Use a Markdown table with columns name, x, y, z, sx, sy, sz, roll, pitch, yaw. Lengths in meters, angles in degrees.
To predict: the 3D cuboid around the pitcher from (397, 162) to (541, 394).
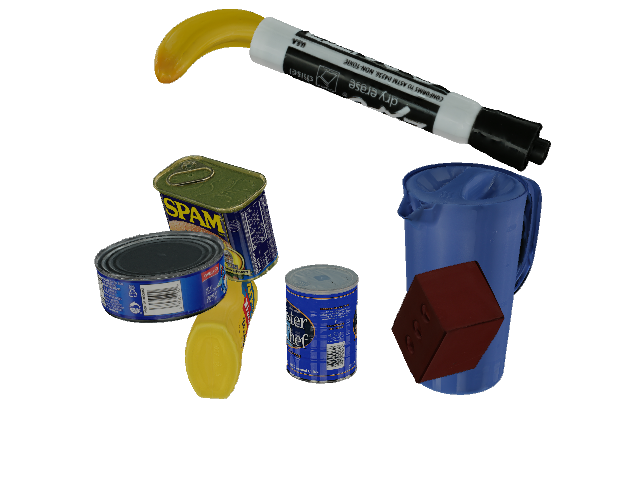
| name | x | y | z | sx | sy | sz | roll | pitch | yaw |
| --- | --- | --- | --- | --- | --- | --- | --- | --- | --- |
| pitcher | 0.164 | 0.041 | 1.184 | 0.149 | 0.243 | 0.145 | 4 | 24 | 11 |

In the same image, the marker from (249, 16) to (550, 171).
| name | x | y | z | sx | sy | sz | roll | pitch | yaw |
| --- | --- | --- | --- | --- | --- | --- | --- | --- | --- |
| marker | 0.030 | -0.056 | 0.406 | 0.121 | 0.020 | 0.020 | 24 | 6 | 14 |

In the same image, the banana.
| name | x | y | z | sx | sy | sz | roll | pitch | yaw |
| --- | --- | --- | --- | --- | --- | --- | --- | --- | --- |
| banana | -0.100 | -0.193 | 1.034 | 0.070 | 0.037 | 0.197 | 44 | 38 | 20 |

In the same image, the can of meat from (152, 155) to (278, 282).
| name | x | y | z | sx | sy | sz | roll | pitch | yaw |
| --- | --- | --- | --- | --- | --- | --- | --- | --- | --- |
| can of meat | -0.089 | -0.018 | 0.928 | 0.102 | 0.084 | 0.057 | 18 | 45 | 34 |

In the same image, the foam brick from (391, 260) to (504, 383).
| name | x | y | z | sx | sy | sz | roll | pitch | yaw |
| --- | --- | --- | --- | --- | --- | --- | --- | --- | --- |
| foam brick | 0.093 | 0.061 | 0.792 | 0.051 | 0.053 | 0.078 | -10 | -34 | -20 |

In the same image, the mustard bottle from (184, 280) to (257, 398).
| name | x | y | z | sx | sy | sz | roll | pitch | yaw |
| --- | --- | --- | --- | --- | --- | --- | --- | --- | --- |
| mustard bottle | -0.104 | 0.084 | 1.176 | 0.058 | 0.096 | 0.191 | 1 | 27 | 4 |

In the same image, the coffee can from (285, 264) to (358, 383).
| name | x | y | z | sx | sy | sz | roll | pitch | yaw |
| --- | --- | --- | --- | --- | --- | --- | --- | --- | --- |
| coffee can | 0.002 | 0.116 | 1.507 | 0.103 | 0.140 | 0.103 | 0 | 19 | 0 |

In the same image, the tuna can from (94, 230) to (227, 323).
| name | x | y | z | sx | sy | sz | roll | pitch | yaw |
| --- | --- | --- | --- | --- | --- | --- | --- | --- | --- |
| tuna can | -0.105 | 0.023 | 0.709 | 0.086 | 0.034 | 0.086 | -4 | 20 | 1 |
